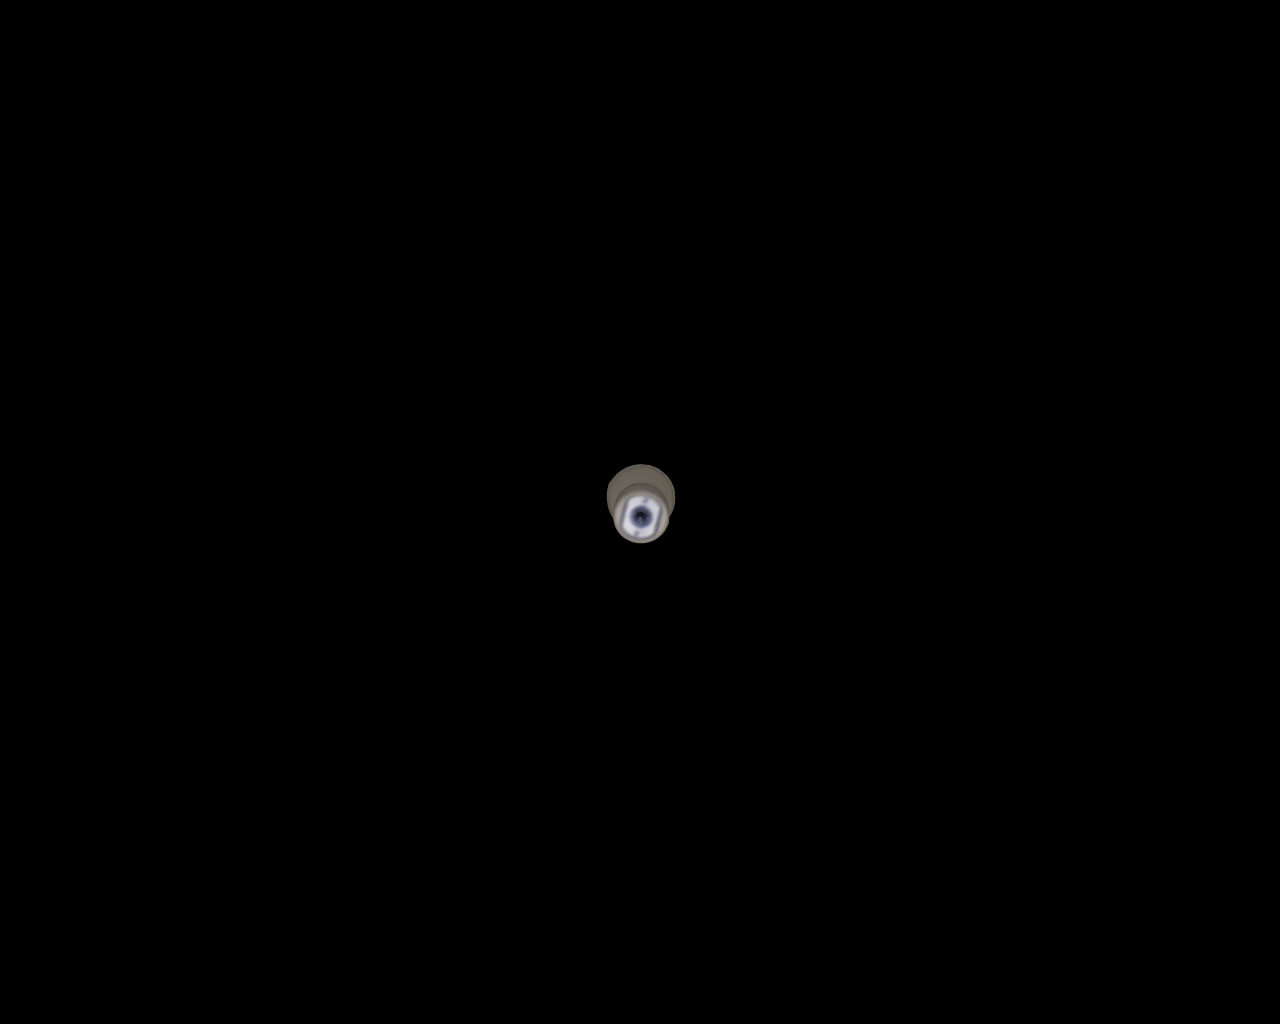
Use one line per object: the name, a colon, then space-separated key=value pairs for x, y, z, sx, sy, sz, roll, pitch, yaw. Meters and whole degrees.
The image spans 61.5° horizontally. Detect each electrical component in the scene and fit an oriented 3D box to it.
electrical component: x=0.001 y=-0.003 z=0.650 sx=0.044 sy=0.044 sz=0.065 roll=0 pitch=12 yaw=0
